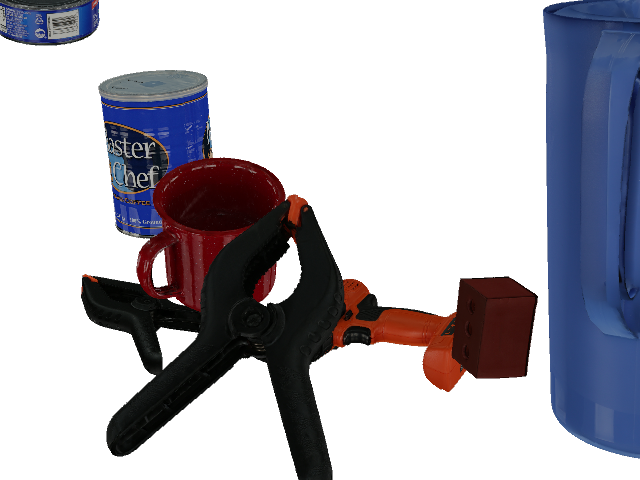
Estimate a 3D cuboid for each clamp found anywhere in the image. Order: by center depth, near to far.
[{"bbox_3d":[-0.025,0.057,0.569,0.120,0.171,0.039,22,-22,13],"label":"clamp"},{"bbox_3d":[-0.192,0.085,1.159,0.210,0.036,0.164,18,20,26],"label":"clamp"}]

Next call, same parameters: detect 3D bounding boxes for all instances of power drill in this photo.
[{"bbox_3d":[0.059,0.102,1.110,0.188,0.057,0.184,11,28,25],"label":"power drill"}]

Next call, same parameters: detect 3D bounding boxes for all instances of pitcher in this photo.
[{"bbox_3d":[0.178,-0.007,0.570,0.149,0.243,0.145,-5,17,-12],"label":"pitcher"}]

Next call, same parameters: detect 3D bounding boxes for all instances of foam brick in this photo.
[{"bbox_3d":[0.152,0.076,0.941,0.051,0.078,0.053,-3,18,-20],"label":"foam brick"}]

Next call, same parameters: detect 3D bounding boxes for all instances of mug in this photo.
[{"bbox_3d":[-0.081,0.004,0.767,0.093,0.081,0.117,33,48,32],"label":"mug"}]

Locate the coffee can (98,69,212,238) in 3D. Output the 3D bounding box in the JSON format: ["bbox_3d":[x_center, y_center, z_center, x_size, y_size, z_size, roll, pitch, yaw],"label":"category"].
[{"bbox_3d":[-0.155,-0.085,1.032,0.103,0.140,0.103,-2,21,1],"label":"coffee can"}]

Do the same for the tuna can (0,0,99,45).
[{"bbox_3d":[-0.218,-0.186,0.842,0.086,0.034,0.086,4,35,-3],"label":"tuna can"}]
